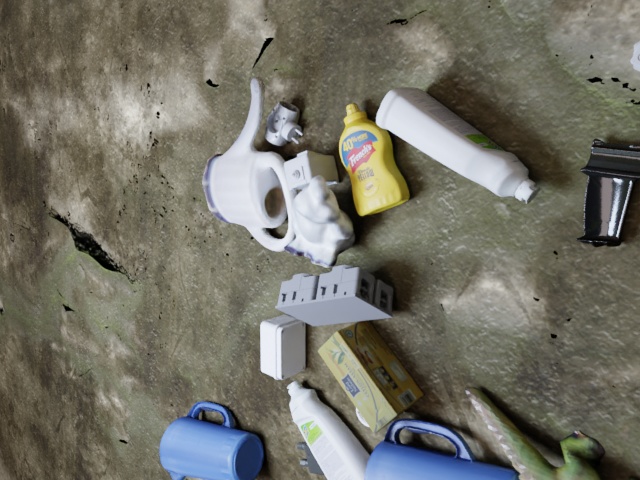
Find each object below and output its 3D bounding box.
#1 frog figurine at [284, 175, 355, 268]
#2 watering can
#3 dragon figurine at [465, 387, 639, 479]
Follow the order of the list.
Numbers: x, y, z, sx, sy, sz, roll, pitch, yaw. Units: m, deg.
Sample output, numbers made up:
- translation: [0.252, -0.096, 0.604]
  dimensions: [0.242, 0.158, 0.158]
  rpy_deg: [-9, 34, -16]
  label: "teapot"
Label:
- translation: [0.003, -0.046, 0.918]
  dimensions: [0.139, 0.123, 0.156]
  rpy_deg: [39, 132, 50]
  label: "frog figurine"
- translation: [-0.142, -0.141, 1.029]
  dimensions: [0.224, 0.105, 0.343]
  rpy_deg: [5, 114, 39]
  label: "watering can"
- translation: [0.311, 0.370, 0.645]
  dimensions: [0.415, 0.245, 0.120]
  rpy_deg: [33, 122, 30]
  label: "dragon figurine"
